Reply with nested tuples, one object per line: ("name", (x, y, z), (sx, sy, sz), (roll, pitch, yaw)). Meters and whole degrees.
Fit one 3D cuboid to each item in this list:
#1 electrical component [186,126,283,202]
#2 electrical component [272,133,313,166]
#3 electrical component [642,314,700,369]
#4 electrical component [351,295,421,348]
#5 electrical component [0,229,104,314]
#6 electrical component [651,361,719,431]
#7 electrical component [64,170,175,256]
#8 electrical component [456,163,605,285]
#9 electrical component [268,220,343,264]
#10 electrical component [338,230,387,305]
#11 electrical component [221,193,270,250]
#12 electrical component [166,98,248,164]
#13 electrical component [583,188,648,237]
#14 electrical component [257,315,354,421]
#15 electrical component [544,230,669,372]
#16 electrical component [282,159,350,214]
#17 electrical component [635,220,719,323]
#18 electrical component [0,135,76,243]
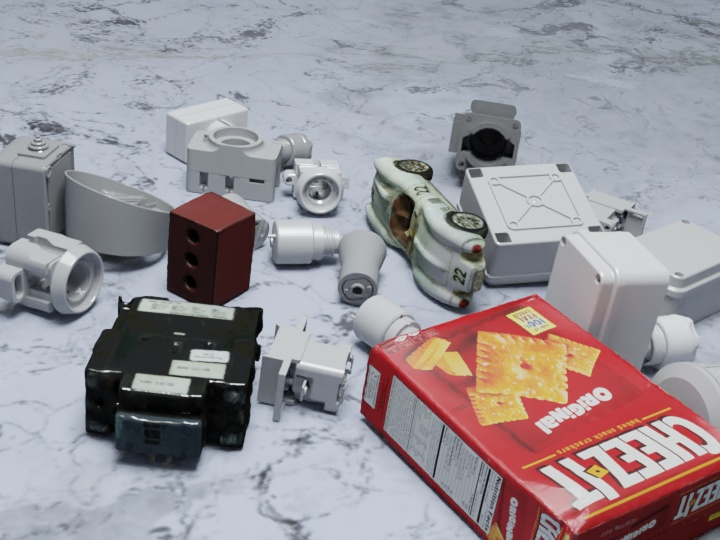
("electrical component", (-0.127, -0.109, 1.087), (0.089, 0.055, 0.050), (8, 30, 2))
("electrical component", (-0.081, -0.127, 1.142), (0.035, 0.035, 0.061), (30, 26, 35))
("electrical component", (0.242, 0.060, 0.881), (0.062, 0.043, 0.043), (-6, 32, -18))
("electrical component", (0.029, 0.051, 0.855), (0.040, 0.040, 0.078), (-20, 39, -38))
("electrical component", (-0.245, 0.003, 0.866), (0.057, 0.058, 0.078), (15, 30, 20))
("electrical component", (0.247, 0.104, 0.769), (0.051, 0.080, 0.080), (-3, 31, -27))
("electrical component", (-0.213, -0.051, 0.952), (0.099, 0.064, 0.099), (9, 17, -3))
("electrical component", (0.158, -0.045, 1.003), (0.109, 0.056, 0.108), (-4, 46, -12))
("electrical component", (-0.046, -0.025, 0.973), (0.078, 0.040, 0.040), (-1, 30, -13))
("electrical component", (0.000, 0.000, 0.939), (0.044, 0.044, 0.065), (7, 34, 0))
("electrical component", (-0.111, -0.043, 0.993), (0.040, 0.040, 0.046), (-22, 46, -40))
("electrical component", (-0.152, -0.143, 1.150), (0.076, 0.047, 0.083), (30, 37, 35))
("electrical component", (0.237, -0.045, 1.066), (0.081, 0.042, 0.064), (22, 34, 26))
("electrical component", (-0.039, 0.074, 0.799), (0.064, 0.042, 0.081), (11, 30, 4))
("electrical component", (0.187, 0.032, 0.849), (0.057, 0.113, 0.078), (-1, 30, -19))
("electrical component", (-0.042, -0.085, 1.074), (0.066, 0.048, 0.055), (1, 22, -10))
("electrical component", (0.285, 0.004, 0.974), (0.113, 0.057, 0.078), (-18, 38, -37))
("electrical component", (-0.292, -0.076, 0.953), (0.061, 0.096, 0.061), (10, 29, 7))
